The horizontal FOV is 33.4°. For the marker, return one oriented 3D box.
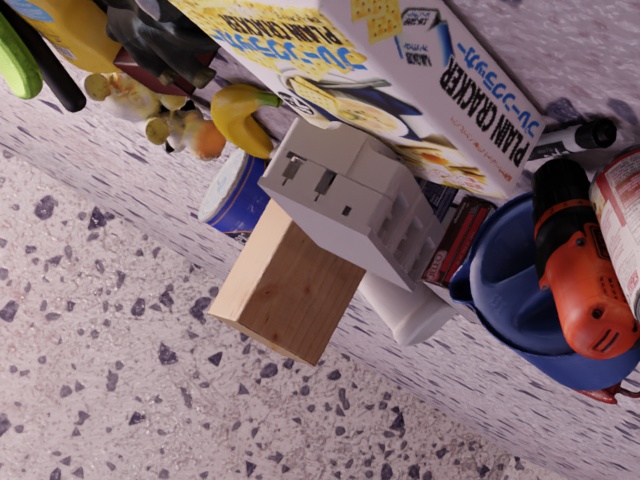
[{"bbox_3d":[0.160,-0.066,0.713,0.020,0.020,0.121,31,171,-15],"label":"marker"}]

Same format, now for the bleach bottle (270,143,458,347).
[{"bbox_3d":[0.034,-0.006,1.087,0.251,0.068,0.102,48,-166,15],"label":"bleach bottle"}]

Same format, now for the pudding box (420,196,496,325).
[{"bbox_3d":[0.151,0.024,1.003,0.039,0.090,0.113,21,168,43],"label":"pudding box"}]

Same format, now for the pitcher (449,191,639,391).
[{"bbox_3d":[0.223,0.055,0.897,0.149,0.145,0.242,38,179,27],"label":"pitcher"}]

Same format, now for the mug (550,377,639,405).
[{"bbox_3d":[0.296,0.121,1.120,0.117,0.081,0.093,26,170,16],"label":"mug"}]

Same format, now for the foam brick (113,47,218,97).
[{"bbox_3d":[-0.140,-0.166,0.964,0.053,0.051,0.078,34,169,-35],"label":"foam brick"}]

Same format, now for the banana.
[{"bbox_3d":[-0.076,-0.119,1.071,0.069,0.037,0.198,30,171,0],"label":"banana"}]

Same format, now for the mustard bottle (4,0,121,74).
[{"bbox_3d":[-0.254,-0.224,0.963,0.096,0.058,0.191,29,173,32],"label":"mustard bottle"}]

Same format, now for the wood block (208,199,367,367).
[{"bbox_3d":[-0.006,0.002,0.986,0.090,0.206,0.091,32,170,-20],"label":"wood block"}]

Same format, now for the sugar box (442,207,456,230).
[{"bbox_3d":[0.151,0.016,1.100,0.093,0.048,0.176,25,168,41],"label":"sugar box"}]

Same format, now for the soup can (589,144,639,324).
[{"bbox_3d":[0.204,-0.001,0.626,0.068,0.069,0.102,34,-148,-30],"label":"soup can"}]

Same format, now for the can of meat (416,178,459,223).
[{"bbox_3d":[0.073,-0.043,0.896,0.057,0.084,0.102,32,171,-23],"label":"can of meat"}]

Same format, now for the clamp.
[{"bbox_3d":[-0.321,-0.236,1.079,0.165,0.036,0.210,45,169,44],"label":"clamp"}]

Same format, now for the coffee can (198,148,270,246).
[{"bbox_3d":[-0.061,-0.033,1.287,0.140,0.103,0.103,31,171,-18],"label":"coffee can"}]

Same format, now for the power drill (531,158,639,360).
[{"bbox_3d":[0.231,0.027,0.718,0.187,0.057,0.184,18,-143,-12],"label":"power drill"}]
